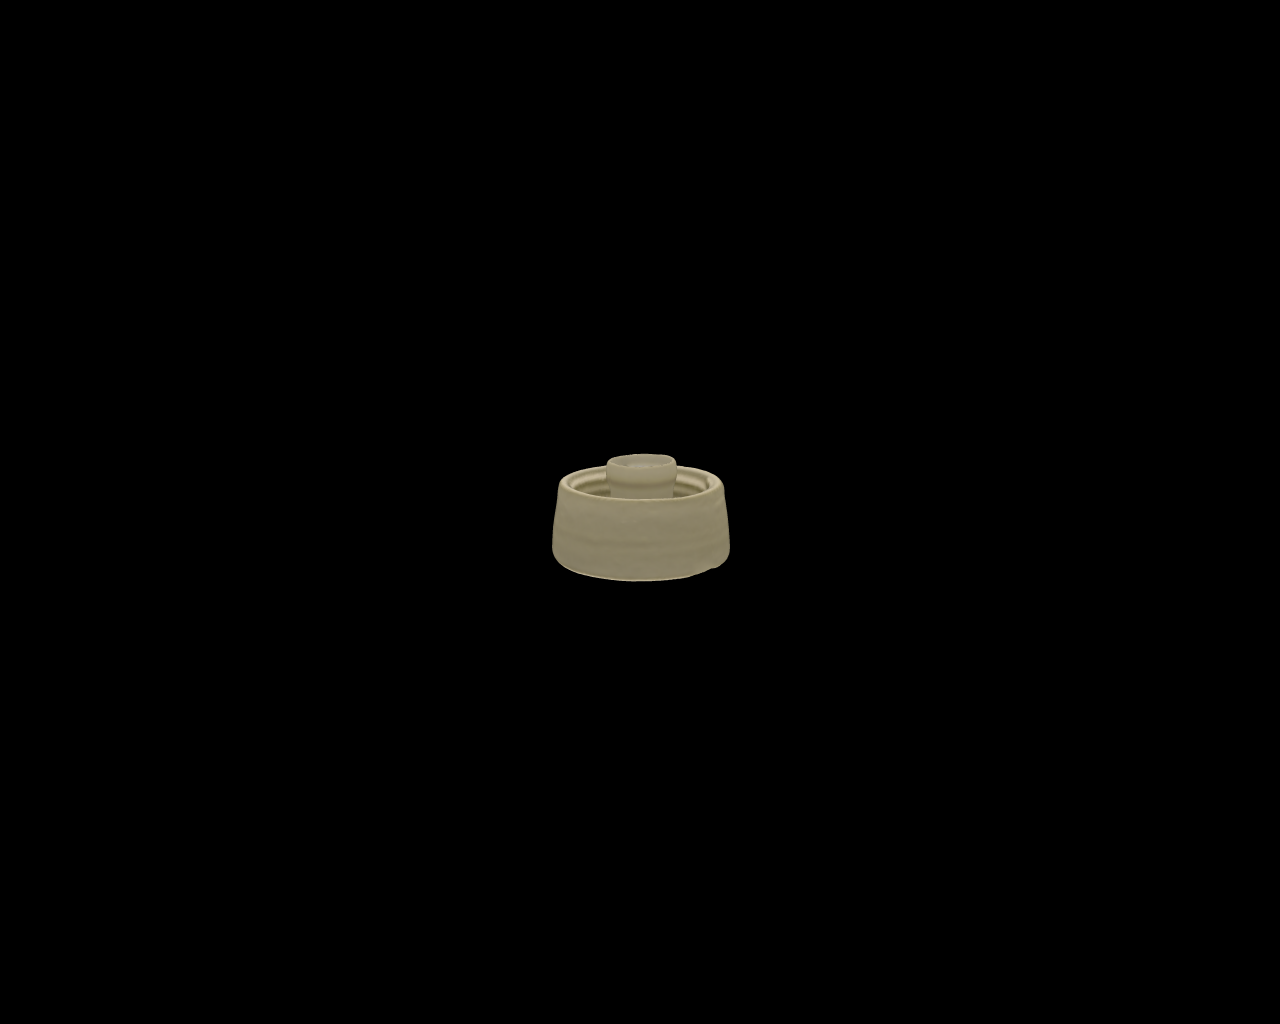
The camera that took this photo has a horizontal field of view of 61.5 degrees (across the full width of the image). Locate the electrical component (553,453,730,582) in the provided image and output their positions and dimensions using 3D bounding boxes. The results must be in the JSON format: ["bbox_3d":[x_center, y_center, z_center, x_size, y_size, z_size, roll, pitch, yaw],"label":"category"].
[{"bbox_3d":[0.001,-0.003,0.650,0.108,0.060,0.108,0,14,0],"label":"electrical component"}]
